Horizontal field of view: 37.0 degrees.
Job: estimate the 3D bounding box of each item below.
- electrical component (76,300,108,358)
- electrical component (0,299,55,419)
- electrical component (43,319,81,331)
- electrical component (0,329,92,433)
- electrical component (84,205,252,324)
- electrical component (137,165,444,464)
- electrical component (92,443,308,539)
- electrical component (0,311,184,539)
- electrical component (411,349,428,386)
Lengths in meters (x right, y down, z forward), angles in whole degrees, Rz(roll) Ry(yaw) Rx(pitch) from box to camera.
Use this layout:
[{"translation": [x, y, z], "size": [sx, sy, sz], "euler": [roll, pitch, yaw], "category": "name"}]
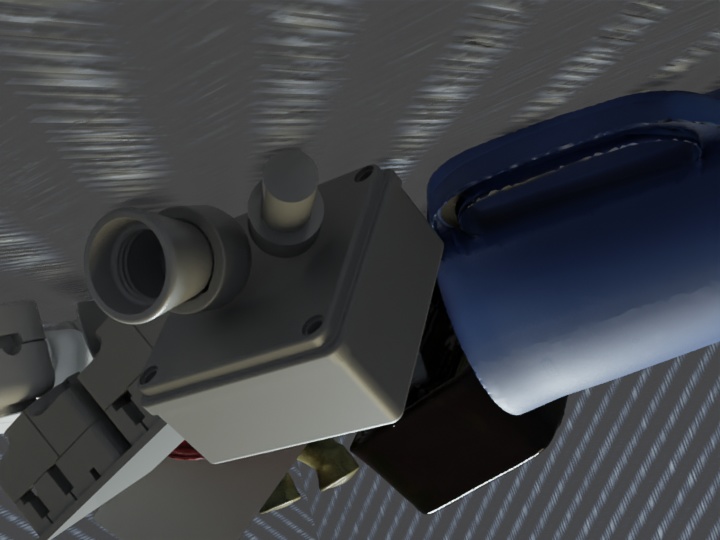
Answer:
[{"translation": [-0.142, 0.031, 0.684], "size": [0.065, 0.044, 0.044], "euler": [-20, 176, -7], "category": "electrical component"}, {"translation": [-0.220, 0.058, 0.614], "size": [0.095, 0.059, 0.054], "euler": [-19, 174, 43], "category": "electrical component"}, {"translation": [-0.197, 0.053, 0.783], "size": [0.040, 0.040, 0.078], "euler": [-18, 159, 30], "category": "electrical component"}, {"translation": [-0.223, 0.073, 0.721], "size": [0.095, 0.053, 0.059], "euler": [-6, 155, 4], "category": "electrical component"}, {"translation": [-0.075, -0.003, 0.430], "size": [0.045, 0.045, 0.055], "euler": [-18, 176, 28], "category": "electrical component"}, {"translation": [-0.028, 0.020, 0.472], "size": [0.109, 0.056, 0.108], "euler": [-18, -143, 32], "category": "electrical component"}, {"translation": [-0.119, 0.153, 0.891], "size": [0.186, 0.105, 0.060], "euler": [-54, -177, -1], "category": "electrical component"}, {"translation": [-0.117, 0.064, 0.608], "size": [0.186, 0.060, 0.105], "euler": [-43, 173, 28], "category": "electrical component"}, {"translation": [-0.016, 0.031, 0.684], "size": [0.056, 0.108, 0.109], "euler": [-17, 177, -24], "category": "electrical component"}]
